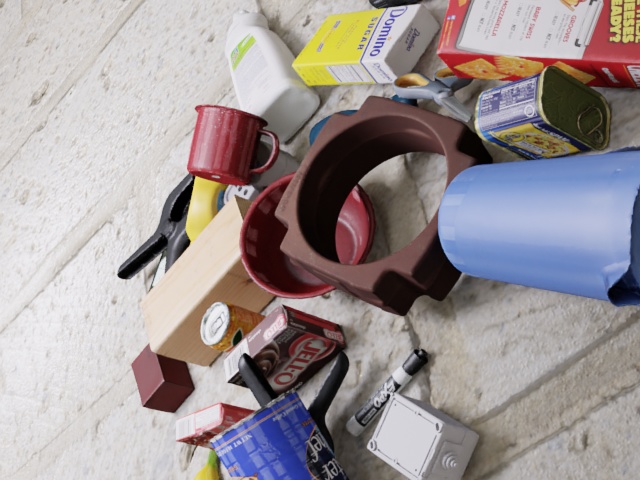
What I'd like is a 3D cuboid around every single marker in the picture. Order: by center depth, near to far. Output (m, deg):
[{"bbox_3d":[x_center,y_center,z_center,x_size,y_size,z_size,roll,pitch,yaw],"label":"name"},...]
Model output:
[{"bbox_3d":[0.070,0.157,1.103,0.121,0.020,0.020,-50,40,21],"label":"marker"}]

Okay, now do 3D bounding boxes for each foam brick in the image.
[{"bbox_3d":[-0.207,0.180,1.402,0.053,0.051,0.078,-48,41,22],"label":"foam brick"}]

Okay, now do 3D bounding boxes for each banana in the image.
[{"bbox_3d":[-0.102,0.312,1.220,0.198,0.037,0.070,33,100,52],"label":"banana"}]

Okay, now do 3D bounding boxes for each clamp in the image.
[{"bbox_3d":[-0.035,0.197,1.143,0.120,0.039,0.171,7,93,17],"label":"clamp"},{"bbox_3d":[-0.196,-0.003,1.466,0.210,0.036,0.165,-59,40,7],"label":"clamp"}]

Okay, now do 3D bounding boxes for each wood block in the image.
[{"bbox_3d":[-0.124,0.055,1.332,0.206,0.090,0.090,-46,43,25],"label":"wood block"}]

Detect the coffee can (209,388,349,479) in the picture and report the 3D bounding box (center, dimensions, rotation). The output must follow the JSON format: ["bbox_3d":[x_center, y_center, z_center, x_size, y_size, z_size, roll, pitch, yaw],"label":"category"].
[{"bbox_3d":[-0.032,0.235,1.070,0.103,0.102,0.140,-36,82,34],"label":"coffee can"}]

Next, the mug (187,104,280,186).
[{"bbox_3d":[-0.106,-0.112,1.307,0.117,0.093,0.081,10,84,16],"label":"mug"}]

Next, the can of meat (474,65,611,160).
[{"bbox_3d":[0.209,-0.115,1.006,0.084,0.101,0.057,-12,64,50],"label":"can of meat"}]

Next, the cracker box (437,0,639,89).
[{"bbox_3d":[0.234,-0.232,1.007,0.214,0.072,0.164,9,79,29],"label":"cracker box"}]

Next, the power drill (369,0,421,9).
[{"bbox_3d":[0.134,-0.374,1.263,0.185,0.057,0.187,-13,65,43],"label":"power drill"}]

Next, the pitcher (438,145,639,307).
[{"bbox_3d":[0.226,-0.019,0.930,0.243,0.149,0.145,5,91,55],"label":"pitcher"}]

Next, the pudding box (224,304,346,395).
[{"bbox_3d":[-0.040,0.127,1.195,0.114,0.089,0.039,-43,42,30],"label":"pudding box"}]

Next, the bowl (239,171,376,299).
[{"bbox_3d":[-0.008,0.001,1.217,0.162,0.055,0.162,-8,64,16],"label":"bowl"}]

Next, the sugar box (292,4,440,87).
[{"bbox_3d":[0.052,-0.232,1.280,0.177,0.048,0.093,5,56,53],"label":"sugar box"}]

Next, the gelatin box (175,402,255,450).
[{"bbox_3d":[-0.114,0.221,1.251,0.089,0.073,0.030,-27,54,40],"label":"gelatin box"}]

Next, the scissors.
[{"bbox_3d":[0.143,-0.155,1.106,0.202,0.096,0.016,35,143,62],"label":"scissors"}]

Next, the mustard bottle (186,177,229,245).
[{"bbox_3d":[-0.136,-0.054,1.401,0.058,0.096,0.191,7,76,13],"label":"mustard bottle"}]

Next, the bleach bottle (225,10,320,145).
[{"bbox_3d":[-0.077,-0.240,1.448,0.103,0.068,0.251,-46,40,24],"label":"bleach bottle"}]
